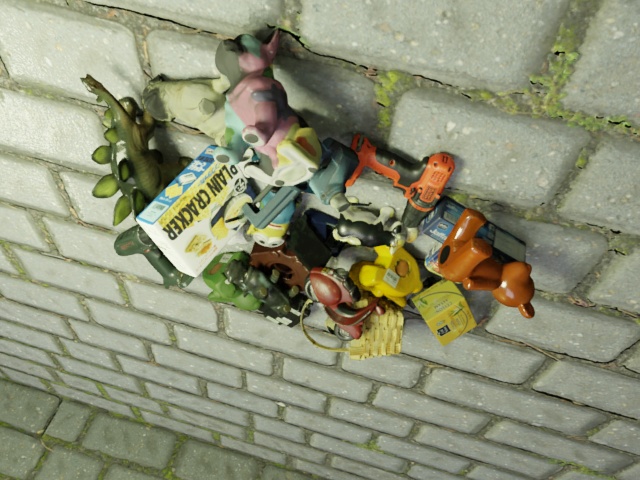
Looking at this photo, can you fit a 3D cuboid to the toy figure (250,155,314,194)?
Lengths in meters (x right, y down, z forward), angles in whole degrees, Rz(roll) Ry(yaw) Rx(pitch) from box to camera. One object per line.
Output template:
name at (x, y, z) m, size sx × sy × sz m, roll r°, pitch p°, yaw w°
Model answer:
toy figure at (-0.058, -0.132, 1.032) m, size 0.155 × 0.064 × 0.058 m, roll 22°, pitch -179°, yaw 5°

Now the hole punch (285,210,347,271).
hole punch at (-0.002, -0.004, 1.163) m, size 0.116 × 0.092 × 0.142 m, roll 47°, pitch 148°, yaw 11°

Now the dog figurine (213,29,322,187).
dog figurine at (-0.078, -0.211, 0.825) m, size 0.191 × 0.219 × 0.108 m, roll 21°, pitch 150°, yaw -34°

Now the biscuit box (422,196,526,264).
biscuit box at (0.297, -0.004, 1.034) m, size 0.202 × 0.059 × 0.063 m, roll 28°, pitch 142°, yaw -11°

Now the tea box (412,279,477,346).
tea box at (0.278, 0.160, 1.185) m, size 0.098 × 0.068 × 0.169 m, roll -35°, pitch 144°, yaw 6°

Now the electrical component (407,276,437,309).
electrical component at (0.240, 0.122, 1.218) m, size 0.045 × 0.078 × 0.102 m, roll 41°, pitch 139°, yaw 11°

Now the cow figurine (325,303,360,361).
cow figurine at (0.100, 0.251, 1.427) m, size 0.195 × 0.085 × 0.127 m, roll 32°, pitch 138°, yaw -18°

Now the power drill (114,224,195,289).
power drill at (-0.413, 0.038, 1.390) m, size 0.232 × 0.086 × 0.207 m, roll -9°, pitch 139°, yaw 35°

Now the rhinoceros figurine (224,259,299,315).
rhinoceros figurine at (-0.140, 0.108, 1.281) m, size 0.190 × 0.073 × 0.112 m, roll 37°, pitch 153°, yaw -25°

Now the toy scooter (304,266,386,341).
toy scooter at (0.058, 0.124, 1.103) m, size 0.135 × 0.075 × 0.183 m, roll -21°, pitch 107°, yaw 40°

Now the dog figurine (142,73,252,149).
dog figurine at (-0.211, -0.223, 0.968) m, size 0.191 × 0.121 × 0.172 m, roll 7°, pitch 141°, yaw 39°

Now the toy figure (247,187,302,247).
toy figure at (-0.089, -0.058, 1.124) m, size 0.082 × 0.089 × 0.180 m, roll 28°, pitch 135°, yaw 8°

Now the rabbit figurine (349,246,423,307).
rabbit figurine at (0.139, 0.073, 1.185) m, size 0.162 × 0.122 × 0.173 m, roll 28°, pitch 158°, yaw -27°

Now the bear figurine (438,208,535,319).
bear figurine at (0.315, 0.049, 0.951) m, size 0.196 × 0.120 × 0.131 m, roll 21°, pitch 132°, yaw -7°

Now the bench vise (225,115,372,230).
bench vise at (-0.052, -0.097, 0.934) m, size 0.240 × 0.129 × 0.224 m, roll -43°, pitch 76°, yaw 19°

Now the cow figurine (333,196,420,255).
cow figurine at (0.113, -0.018, 1.068) m, size 0.167 × 0.098 × 0.068 m, roll 16°, pitch 137°, yaw 4°

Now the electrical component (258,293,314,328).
electrical component at (-0.098, 0.178, 1.445) m, size 0.115 × 0.058 × 0.134 m, roll 34°, pitch 141°, yaw -16°

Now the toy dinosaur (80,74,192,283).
toy dinosaur at (-0.347, -0.110, 1.073) m, size 0.105 × 0.198 × 0.470 m, roll 4°, pitch 139°, yaw 25°

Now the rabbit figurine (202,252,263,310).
rabbit figurine at (-0.225, 0.126, 1.382) m, size 0.159 × 0.121 × 0.170 m, roll -6°, pitch 134°, yaw 40°

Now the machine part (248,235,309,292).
machine part at (-0.084, 0.061, 1.290) m, size 0.179 × 0.056 × 0.179 m, roll 13°, pitch 144°, yaw 10°
